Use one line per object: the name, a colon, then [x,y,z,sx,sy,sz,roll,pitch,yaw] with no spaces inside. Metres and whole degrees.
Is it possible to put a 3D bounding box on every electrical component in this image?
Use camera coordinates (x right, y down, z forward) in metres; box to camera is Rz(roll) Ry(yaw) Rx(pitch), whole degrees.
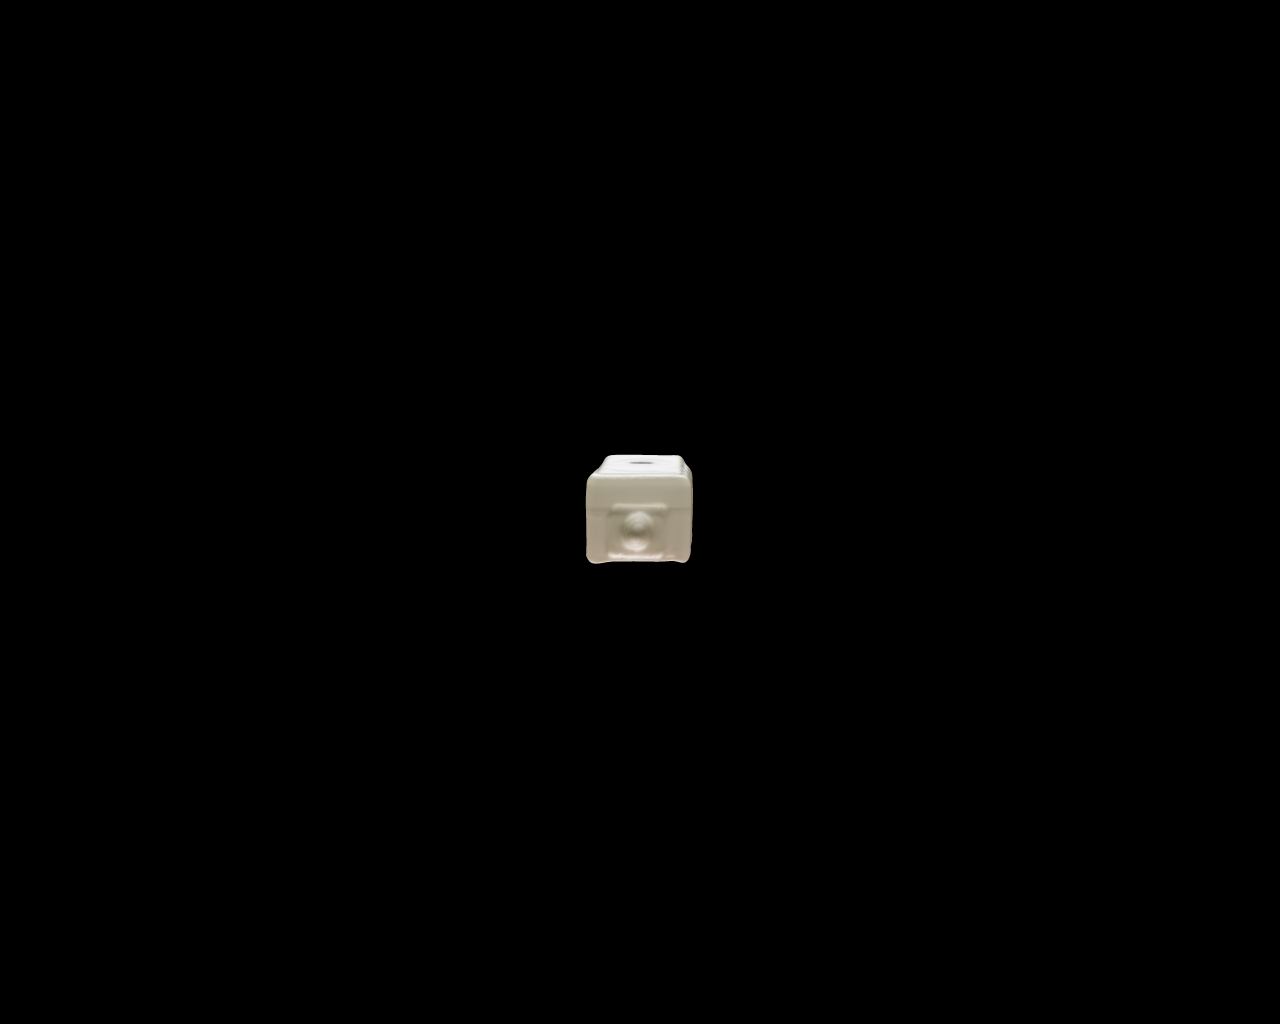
electrical component: [0.001,-0.003,0.650,0.062,0.061,0.096,0,7,4]
